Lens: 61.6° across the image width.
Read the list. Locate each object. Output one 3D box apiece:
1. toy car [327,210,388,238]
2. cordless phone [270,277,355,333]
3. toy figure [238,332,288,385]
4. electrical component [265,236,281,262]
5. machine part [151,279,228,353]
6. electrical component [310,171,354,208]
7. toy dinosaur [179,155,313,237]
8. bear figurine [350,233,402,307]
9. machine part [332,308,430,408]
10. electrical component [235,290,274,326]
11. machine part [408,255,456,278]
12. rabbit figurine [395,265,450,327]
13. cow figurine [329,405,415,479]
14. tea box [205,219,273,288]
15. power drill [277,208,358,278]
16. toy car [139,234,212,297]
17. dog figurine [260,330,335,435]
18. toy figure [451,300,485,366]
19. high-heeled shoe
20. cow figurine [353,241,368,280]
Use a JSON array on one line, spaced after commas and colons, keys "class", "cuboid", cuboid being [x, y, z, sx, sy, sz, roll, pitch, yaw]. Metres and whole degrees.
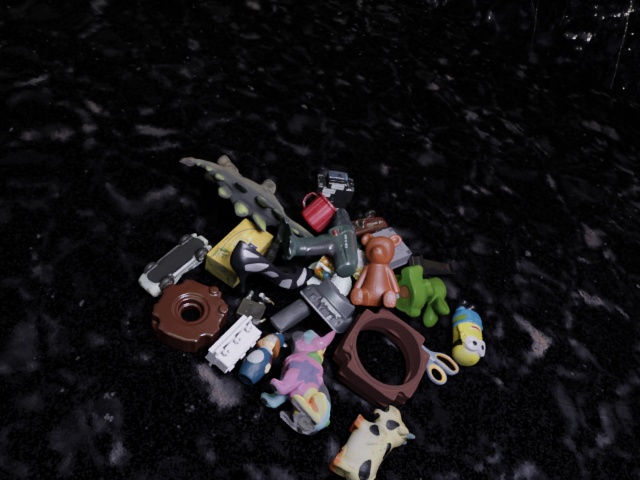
[{"class": "toy car", "cuboid": [0.114, -0.036, 1.582, 0.202, 0.053, 0.089, -16, 55, -27]}, {"class": "cordless phone", "cuboid": [-0.019, 0.191, 1.325, 0.184, 0.088, 0.147, -31, 68, -33]}, {"class": "toy figure", "cuboid": [-0.129, 0.266, 1.245, 0.064, 0.057, 0.154, 35, 48, 4]}, {"class": "electrical component", "cuboid": [-0.128, 0.037, 1.416, 0.021, 0.094, 0.063, 25, 33, -9]}, {"class": "machine part", "cuboid": [-0.306, 0.175, 1.264, 0.179, 0.056, 0.179, 8, 50, -10]}, {"class": "electrical component", "cuboid": [0.038, -0.143, 1.590, 0.115, 0.134, 0.058, 6, 49, -15]}, {"class": "toy dinosaur", "cuboid": [-0.167, -0.098, 1.460, 0.471, 0.105, 0.199, 28, 18, -26]}, {"class": "bear figurine", "cuboid": [0.149, 0.074, 1.373, 0.120, 0.132, 0.195, 6, 85, 11]}, {"class": "machine part", "cuboid": [0.149, 0.279, 1.289, 0.201, 0.087, 0.201, 36, 54, 3]}, {"class": "electrical component", "cuboid": [-0.162, 0.172, 1.320, 0.078, 0.045, 0.102, 28, 48, 4]}, {"class": "machine part", "cuboid": [0.323, 0.081, 1.562, 0.139, 0.039, 0.084, 8, 44, -10]}, {"class": "rabbit figurine", "cuboid": [0.288, 0.144, 1.450, 0.170, 0.121, 0.159, -2, 54, -39]}, {"class": "cow figurine", "cuboid": [0.119, 0.441, 1.163, 0.127, 0.085, 0.195, 34, 52, 9]}, {"class": "tea box", "cuboid": [-0.210, 0.032, 1.406, 0.098, 0.068, 0.170, 31, 48, 9]}, {"class": "power drill", "cuboid": [-0.003, -0.004, 1.381, 0.207, 0.086, 0.232, 9, 44, -24]}, {"class": "toy car", "cuboid": [-0.358, 0.058, 1.336, 0.074, 0.056, 0.202, 36, 56, 15]}, {"class": "dog figurine", "cuboid": [-0.018, 0.304, 1.219, 0.192, 0.108, 0.219, 36, 47, 13]}, {"class": "toy figure", "cuboid": [0.387, 0.248, 1.417, 0.082, 0.089, 0.180, 12, 40, -4]}, {"class": "high-heeled shoe", "cuboid": [-0.114, 0.052, 1.351, 0.249, 0.145, 0.086, -12, 27, -36]}, {"class": "cow figurine", "cuboid": [0.090, 0.029, 1.474, 0.098, 0.068, 0.167, -41, 81, -11]}]
